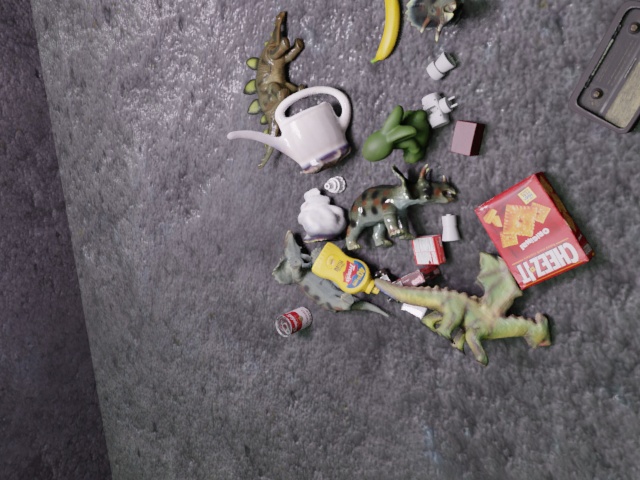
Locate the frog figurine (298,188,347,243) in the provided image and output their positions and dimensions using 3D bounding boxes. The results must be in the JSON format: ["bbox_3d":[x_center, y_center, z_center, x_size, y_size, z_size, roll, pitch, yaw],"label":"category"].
[{"bbox_3d":[0.005,-0.075,1.495,0.137,0.122,0.160,-6,86,7],"label":"frog figurine"}]

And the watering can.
[{"bbox_3d":[-0.058,-0.282,1.419,0.223,0.349,0.104,63,173,-6],"label":"watering can"}]

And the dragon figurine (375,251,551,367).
[{"bbox_3d":[0.355,0.138,1.226,0.413,0.121,0.243,38,89,14],"label":"dragon figurine"}]
